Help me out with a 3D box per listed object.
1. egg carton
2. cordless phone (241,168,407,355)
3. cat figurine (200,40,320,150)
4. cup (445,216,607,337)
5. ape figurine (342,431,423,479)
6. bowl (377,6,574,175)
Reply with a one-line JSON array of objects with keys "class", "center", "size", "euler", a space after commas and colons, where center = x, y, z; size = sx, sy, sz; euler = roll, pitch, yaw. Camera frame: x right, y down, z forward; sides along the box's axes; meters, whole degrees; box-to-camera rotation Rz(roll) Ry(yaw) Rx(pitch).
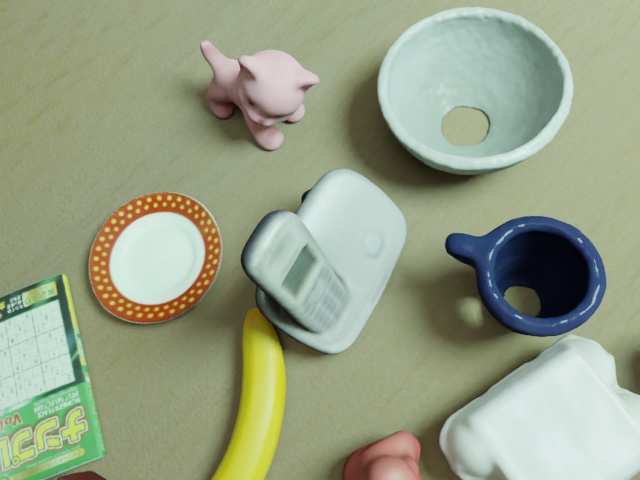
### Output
[{"class": "egg carton", "center": [0.172, 0.148, 0.429], "size": [0.150, 0.069, 0.107], "euler": [-34, 70, -5]}, {"class": "cordless phone", "center": [0.004, 0.002, 0.441], "size": [0.094, 0.185, 0.148], "euler": [23, 75, 15]}, {"class": "cat figurine", "center": [-0.061, -0.148, 0.539], "size": [0.127, 0.118, 0.067], "euler": [34, 78, 17]}, {"class": "cup", "center": [0.153, 0.034, 0.459], "size": [0.117, 0.095, 0.092], "euler": [22, 74, 14]}, {"class": "ape figurine", "center": [0.052, 0.179, 0.421], "size": [0.076, 0.092, 0.078], "euler": [20, 74, 14]}, {"class": "bowl", "center": [0.137, -0.125, 0.529], "size": [0.167, 0.075, 0.167], "euler": [-2, 70, 7]}]
